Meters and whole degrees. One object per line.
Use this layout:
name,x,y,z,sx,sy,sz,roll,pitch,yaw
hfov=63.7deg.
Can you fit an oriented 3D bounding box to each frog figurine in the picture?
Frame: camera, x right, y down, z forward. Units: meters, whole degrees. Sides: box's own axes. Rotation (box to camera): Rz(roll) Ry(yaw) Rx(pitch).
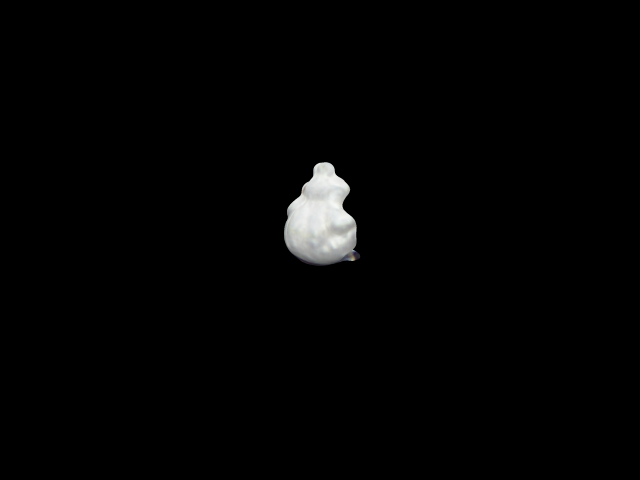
frog figurine,0.003,-0.043,0.850,0.124,0.156,0.139,-18,33,-31
